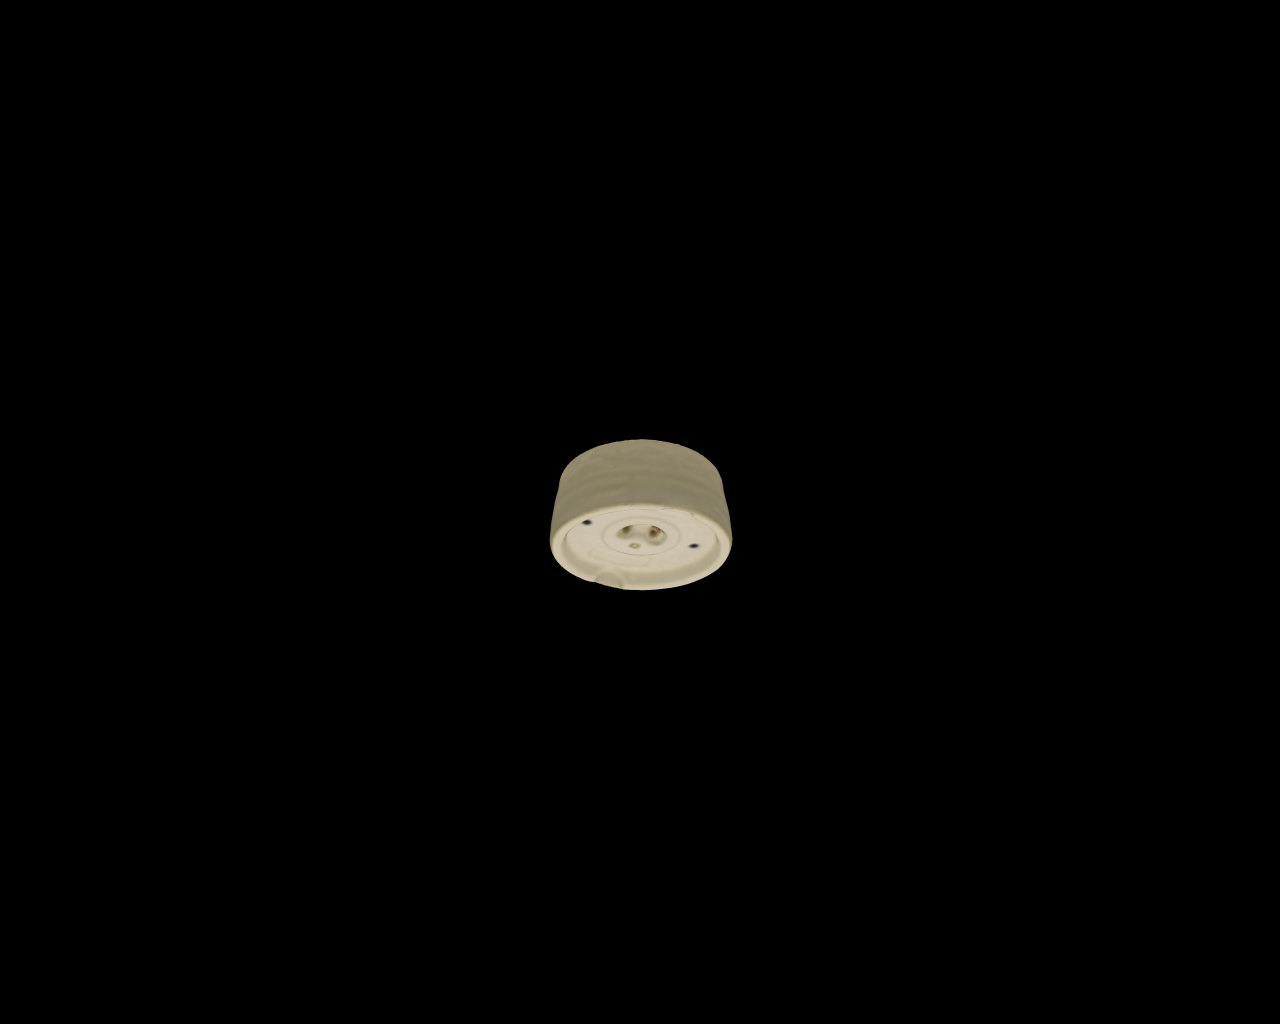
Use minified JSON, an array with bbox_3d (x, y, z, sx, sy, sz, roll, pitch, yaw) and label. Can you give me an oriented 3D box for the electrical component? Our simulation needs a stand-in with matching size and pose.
[{"bbox_3d":[0.001,-0.003,0.650,0.108,0.060,0.108,0,-30,0],"label":"electrical component"}]
